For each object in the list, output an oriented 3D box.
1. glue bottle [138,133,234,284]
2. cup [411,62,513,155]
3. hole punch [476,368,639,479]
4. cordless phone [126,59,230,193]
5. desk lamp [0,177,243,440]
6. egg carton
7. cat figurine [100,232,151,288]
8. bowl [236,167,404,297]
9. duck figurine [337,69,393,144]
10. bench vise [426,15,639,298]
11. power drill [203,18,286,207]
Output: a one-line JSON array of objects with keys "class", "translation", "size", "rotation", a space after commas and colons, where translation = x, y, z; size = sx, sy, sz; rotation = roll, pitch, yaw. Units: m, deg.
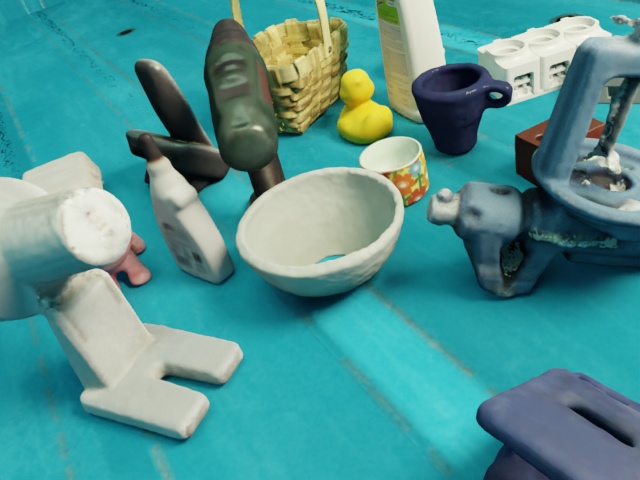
[{"class": "glue bottle", "translation": [-0.145, -0.033, 0.591], "size": [0.077, 0.173, 0.037], "rotation": [18, 50, 37]}, {"class": "cup", "translation": [0.172, -0.151, 0.683], "size": [0.117, 0.095, 0.092], "rotation": [12, 46, 32]}, {"class": "hole punch", "translation": [0.159, 0.125, 0.345], "size": [0.101, 0.091, 0.108], "rotation": [-35, 41, -22]}, {"class": "cordless phone", "translation": [-0.208, -0.159, 0.763], "size": [0.147, 0.185, 0.094], "rotation": [17, 49, 36]}, {"class": "desk lamp", "translation": [-0.197, 0.045, 0.479], "size": [0.202, 0.214, 0.118], "rotation": [5, 42, 26]}, {"class": "egg carton", "translation": [-0.351, -0.060, 0.788], "size": [0.107, 0.069, 0.150], "rotation": [-24, 38, -10]}, {"class": "cat figurine", "translation": [-0.240, -0.001, 0.632], "size": [0.067, 0.118, 0.127], "rotation": [-26, 38, -11]}, {"class": "bowl", "translation": [0.005, 0.002, 0.571], "size": [0.167, 0.075, 0.167], "rotation": [-10, 38, 8]}, {"class": "duck figurine", "translation": [0.055, -0.188, 0.781], "size": [0.077, 0.086, 0.104], "rotation": [-20, 38, -5]}, {"class": "bench vise", "translation": [0.192, -0.051, 0.447], "size": [0.207, 0.220, 0.121], "rotation": [-19, 37, -3]}, {"class": "power drill", "translation": [-0.073, -0.116, 0.638], "size": [0.075, 0.209, 0.229], "rotation": [-17, 37, 0]}]
